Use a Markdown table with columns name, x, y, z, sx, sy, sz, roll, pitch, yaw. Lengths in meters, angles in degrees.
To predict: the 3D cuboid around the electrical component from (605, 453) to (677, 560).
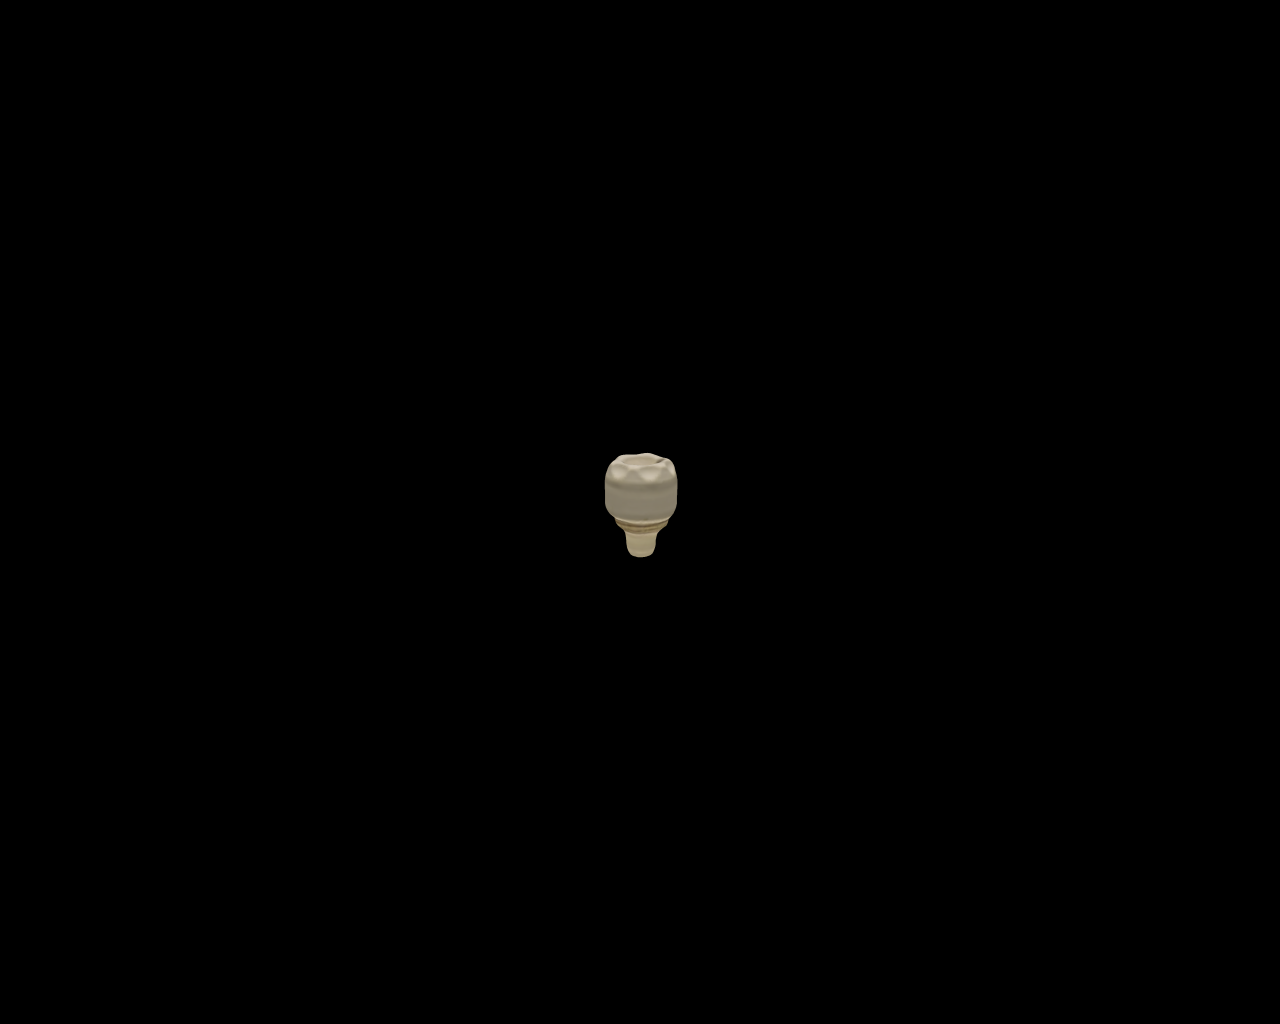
| name | x | y | z | sx | sy | sz | roll | pitch | yaw |
| --- | --- | --- | --- | --- | --- | --- | --- | --- | --- |
| electrical component | 0.001 | -0.003 | 0.650 | 0.043 | 0.062 | 0.043 | 0 | 17 | 0 |
